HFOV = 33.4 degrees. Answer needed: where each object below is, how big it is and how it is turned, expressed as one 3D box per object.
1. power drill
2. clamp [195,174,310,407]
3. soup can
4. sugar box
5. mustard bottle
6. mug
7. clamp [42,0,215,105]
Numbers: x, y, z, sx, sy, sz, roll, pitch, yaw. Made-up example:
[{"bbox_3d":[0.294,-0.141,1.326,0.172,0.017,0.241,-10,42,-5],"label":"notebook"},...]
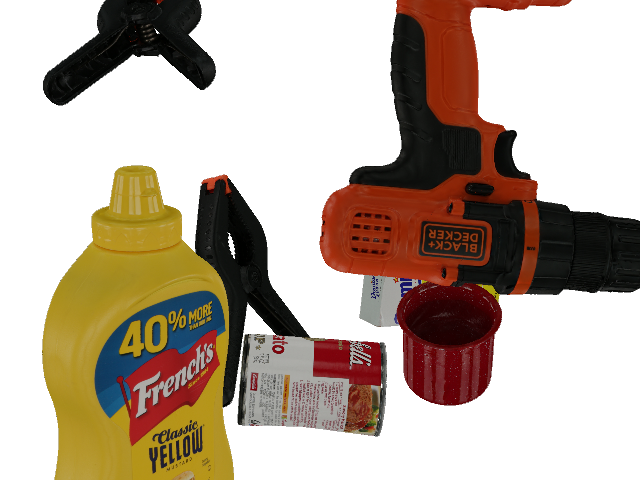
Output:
[{"bbox_3d":[0.097,-0.065,0.564,0.184,0.188,0.057,5,1,-5],"label":"power drill"},{"bbox_3d":[-0.070,0.041,1.027,0.036,0.210,0.164,-11,-1,31],"label":"clamp"},{"bbox_3d":[-0.007,0.104,0.771,0.102,0.068,0.068,4,0,-2],"label":"soup can"},{"bbox_3d":[0.133,0.049,1.243,0.175,0.093,0.048,-3,14,-34],"label":"sugar box"},{"bbox_3d":[-0.084,0.060,0.504,0.058,0.192,0.096,15,21,40],"label":"mustard bottle"},{"bbox_3d":[0.116,0.087,0.979,0.093,0.081,0.117,-3,39,2],"label":"mug"},{"bbox_3d":[-0.121,-0.152,0.783,0.120,0.039,0.171,5,42,9],"label":"clamp"}]
